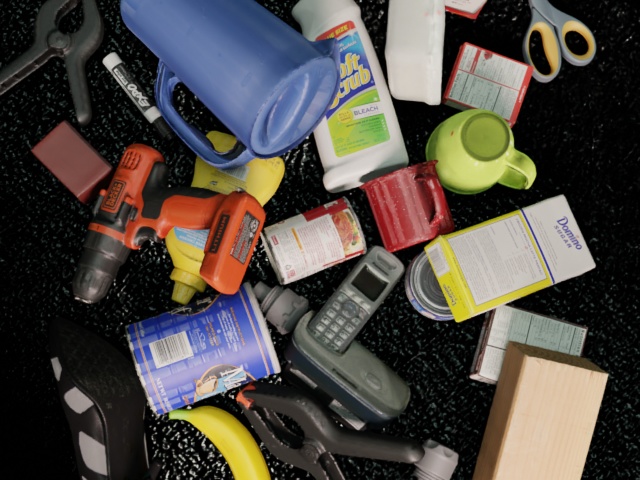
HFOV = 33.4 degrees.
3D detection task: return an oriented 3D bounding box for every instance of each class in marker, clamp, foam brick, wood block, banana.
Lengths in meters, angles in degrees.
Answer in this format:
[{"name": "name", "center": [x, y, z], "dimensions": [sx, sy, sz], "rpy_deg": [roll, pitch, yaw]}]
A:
[{"name": "marker", "center": [-0.205, -0.162, 1.218], "dimensions": [0.020, 0.020, 0.121], "rpy_deg": [-37, 85, -8]}, {"name": "clamp", "center": [0.006, 0.213, 1.128], "dimensions": [0.210, 0.165, 0.036], "rpy_deg": [40, 38, 10]}, {"name": "foam brick", "center": [-0.272, -0.085, 1.185], "dimensions": [0.078, 0.053, 0.051], "rpy_deg": [44, 81, 5]}, {"name": "wood block", "center": [0.224, 0.221, 1.127], "dimensions": [0.091, 0.090, 0.206], "rpy_deg": [14, 94, -3]}, {"name": "banana", "center": [-0.089, 0.256, 1.153], "dimensions": [0.069, 0.037, 0.198], "rpy_deg": [-29, 84, 0]}, {"name": "clamp", "center": [-0.304, -0.217, 1.211], "dimensions": [0.120, 0.039, 0.171], "rpy_deg": [11, 76, -8]}]

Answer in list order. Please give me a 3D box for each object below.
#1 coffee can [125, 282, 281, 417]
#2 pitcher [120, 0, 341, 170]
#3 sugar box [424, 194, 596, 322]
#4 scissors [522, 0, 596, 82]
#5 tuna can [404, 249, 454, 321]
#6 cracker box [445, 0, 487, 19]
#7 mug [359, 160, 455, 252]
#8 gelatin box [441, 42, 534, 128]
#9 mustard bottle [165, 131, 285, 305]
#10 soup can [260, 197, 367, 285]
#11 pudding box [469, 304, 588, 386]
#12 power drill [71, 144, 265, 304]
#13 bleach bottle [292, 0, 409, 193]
[{"name": "coffee can", "center": [-0.124, 0.116, 1.138], "dimensions": [0.140, 0.103, 0.103], "rpy_deg": [-20, 83, -6]}, {"name": "pitcher", "center": [-0.110, -0.200, 1.156], "dimensions": [0.243, 0.145, 0.149], "rpy_deg": [42, 48, 21]}, {"name": "sugar box", "center": [0.211, 0.019, 1.179], "dimensions": [0.175, 0.048, 0.093], "rpy_deg": [-17, 80, -28]}, {"name": "scissors", "center": [0.276, -0.286, 1.271], "dimensions": [0.096, 0.016, 0.202], "rpy_deg": [-1, 81, -5]}, {"name": "tuna can", "center": [0.140, 0.047, 1.200], "dimensions": [0.086, 0.034, 0.086], "rpy_deg": [1, 81, -4]}, {"name": "cracker box", "center": [0.124, -0.328, 1.167], "dimensions": [0.164, 0.214, 0.072], "rpy_deg": [16, 80, -1]}, {"name": "mug", "center": [0.105, -0.038, 1.173], "dimensions": [0.093, 0.117, 0.081], "rpy_deg": [-17, 87, -26]}, {"name": "gelatin box", "center": [0.194, -0.180, 1.242], "dimensions": [0.089, 0.030, 0.073], "rpy_deg": [20, 82, 0]}, {"name": "mustard bottle", "center": [-0.117, -0.018, 1.181], "dimensions": [0.096, 0.058, 0.191], "rpy_deg": [22, 80, 4]}, {"name": "soup can", "center": [-0.008, 0.001, 1.181], "dimensions": [0.102, 0.068, 0.068], "rpy_deg": [-22, 83, -6]}, {"name": "pudding box", "center": [0.233, 0.126, 1.193], "dimensions": [0.113, 0.039, 0.090], "rpy_deg": [17, 81, -3]}, {"name": "power drill", "center": [-0.164, -0.002, 1.125], "dimensions": [0.188, 0.057, 0.184], "rpy_deg": [15, 80, 26]}, {"name": "bleach bottle", "center": [0.018, -0.187, 1.216], "dimensions": [0.102, 0.068, 0.251], "rpy_deg": [-17, 80, -3]}]
